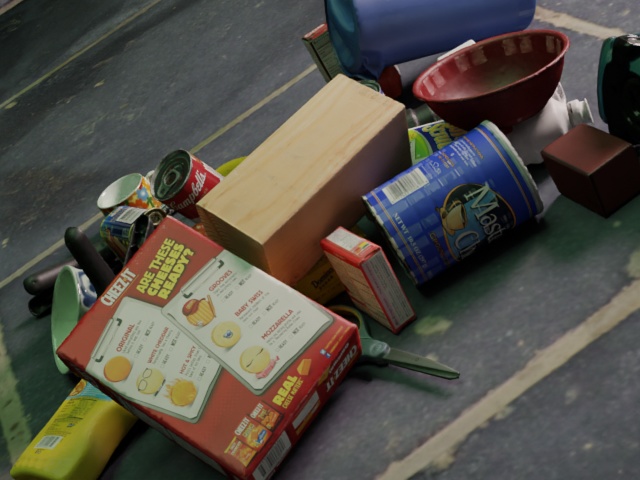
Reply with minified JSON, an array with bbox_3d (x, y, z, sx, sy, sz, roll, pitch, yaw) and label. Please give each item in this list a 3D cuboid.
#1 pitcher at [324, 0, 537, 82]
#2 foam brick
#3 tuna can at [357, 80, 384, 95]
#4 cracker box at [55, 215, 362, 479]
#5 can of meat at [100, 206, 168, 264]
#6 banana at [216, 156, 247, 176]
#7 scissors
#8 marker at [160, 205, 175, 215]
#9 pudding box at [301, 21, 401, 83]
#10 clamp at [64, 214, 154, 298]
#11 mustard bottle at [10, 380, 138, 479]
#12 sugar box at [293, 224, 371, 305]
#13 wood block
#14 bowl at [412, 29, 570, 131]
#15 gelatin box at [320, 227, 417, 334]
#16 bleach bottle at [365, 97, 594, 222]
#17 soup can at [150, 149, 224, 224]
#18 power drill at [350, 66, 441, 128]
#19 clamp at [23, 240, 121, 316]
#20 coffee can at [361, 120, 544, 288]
[{"bbox_3d":[0.130,-0.296,1.297,0.242,0.149,0.145,-14,29,-13],"label":"pitcher"},{"bbox_3d":[0.253,-0.066,0.988,0.051,0.053,0.078,-36,31,-7],"label":"foam brick"},{"bbox_3d":[0.037,-0.142,1.211,0.086,0.033,0.086,-24,33,16],"label":"tuna can"},{"bbox_3d":[-0.095,0.100,0.943,0.214,0.072,0.164,29,68,22],"label":"cracker box"},{"bbox_3d":[-0.202,0.008,1.256,0.057,0.102,0.084,-46,31,-23],"label":"can of meat"},{"bbox_3d":[-0.078,-0.075,1.334,0.198,0.037,0.069,-3,63,44],"label":"banana"},{"bbox_3d":[0.036,0.112,0.964,0.096,0.016,0.202,-40,31,-10],"label":"scissors"},{"bbox_3d":[-0.199,-0.043,1.409,0.121,0.020,0.020,-40,31,-13],"label":"marker"},{"bbox_3d":[0.042,-0.237,1.378,0.090,0.113,0.039,-33,26,-4],"label":"pudding box"},{"bbox_3d":[-0.208,0.053,1.156,0.039,0.171,0.120,-4,15,42],"label":"clamp"},{"bbox_3d":[-0.221,0.172,1.070,0.096,0.058,0.191,-9,37,43],"label":"mustard bottle"},{"bbox_3d":[-0.008,0.001,1.139,0.093,0.048,0.176,-34,31,-3],"label":"sugar box"},{"bbox_3d":[-0.010,-0.054,1.034,0.090,0.091,0.205,31,63,30],"label":"wood block"},{"bbox_3d":[0.177,-0.153,1.070,0.162,0.055,0.162,-19,24,8],"label":"bowl"},{"bbox_3d":[0.046,0.036,0.993,0.030,0.089,0.073,-38,30,-14],"label":"gelatin box"},{"bbox_3d":[0.158,-0.098,1.117,0.251,0.068,0.102,-18,32,19],"label":"bleach bottle"},{"bbox_3d":[-0.144,-0.055,1.276,0.069,0.102,0.068,-23,51,31],"label":"soup can"},{"bbox_3d":[0.074,-0.149,1.274,0.184,0.057,0.187,-24,30,9],"label":"power drill"},{"bbox_3d":[-0.280,0.028,1.332,0.209,0.036,0.165,-32,-3,-25],"label":"clamp"},{"bbox_3d":[0.124,-0.034,1.010,0.140,0.102,0.103,-31,30,1],"label":"coffee can"}]
